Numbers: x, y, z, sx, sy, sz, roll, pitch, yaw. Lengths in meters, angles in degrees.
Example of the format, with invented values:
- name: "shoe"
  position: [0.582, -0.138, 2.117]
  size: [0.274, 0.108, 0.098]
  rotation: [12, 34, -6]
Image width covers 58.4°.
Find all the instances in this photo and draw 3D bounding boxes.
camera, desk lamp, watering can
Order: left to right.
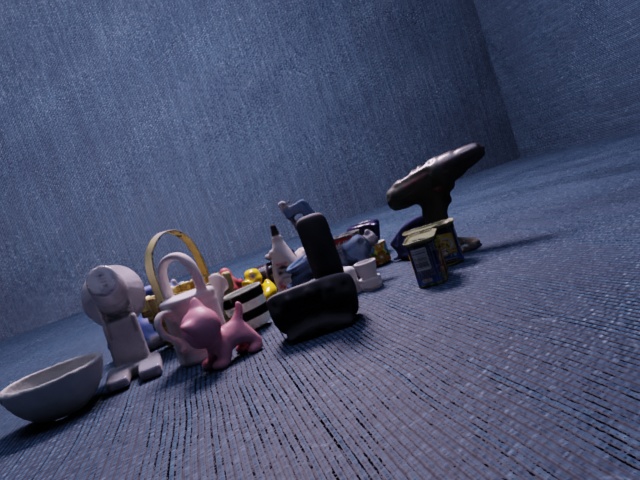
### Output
- name: "desk lamp"
  position: [-0.370, 0.148, 1.062]
  size: [0.118, 0.213, 0.203]
  rotation: [-20, 5, -17]
- name: "watering can"
  position: [-0.229, 0.114, 1.023]
  size: [0.100, 0.194, 0.173]
  rotation: [-18, 5, 11]
- name: "camera"
  position: [-0.125, 0.081, 1.553]
  size: [0.137, 0.101, 0.143]
  rotation: [-19, 5, -1]

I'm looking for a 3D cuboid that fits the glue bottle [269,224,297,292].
- name: "glue bottle"
  position: [-0.090, 0.045, 1.400]
  size: [0.078, 0.173, 0.037]
  rotation: [-17, 6, 22]

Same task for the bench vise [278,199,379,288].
- name: "bench vise"
  position: [0.007, 0.005, 1.206]
  size: [0.208, 0.220, 0.121]
  rotation: [-20, 5, -20]

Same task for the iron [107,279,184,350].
- name: "iron"
  position: [-0.369, 0.162, 1.327]
  size: [0.259, 0.141, 0.118]
  rotation: [-23, 7, -42]

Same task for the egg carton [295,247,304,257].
- name: "egg carton"
  position: [-0.003, 0.043, 1.704]
  size: [0.150, 0.069, 0.107]
  rotation: [-20, 5, -11]

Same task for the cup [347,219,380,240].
- name: "cup"
  position: [0.135, -0.003, 1.550]
  size: [0.092, 0.095, 0.117]
  rotation: [-21, 5, -25]

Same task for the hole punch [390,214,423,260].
- name: "hole punch"
  position: [0.219, -0.009, 1.323]
  size: [0.109, 0.091, 0.101]
  rotation: [-21, 5, -25]

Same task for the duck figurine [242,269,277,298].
- name: "duck figurine"
  position: [-0.156, 0.111, 1.419]
  size: [0.077, 0.086, 0.105]
  rotation: [-16, 6, 32]

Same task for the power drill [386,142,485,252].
- name: "power drill"
  position: [0.261, -0.075, 1.206]
  size: [0.229, 0.208, 0.076]
  rotation: [-16, 6, 29]

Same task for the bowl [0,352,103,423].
- name: "bowl"
  position: [-0.431, 0.252, 0.945]
  size: [0.167, 0.075, 0.167]
  rotation: [-18, 5, 2]

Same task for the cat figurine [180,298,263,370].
- name: "cat figurine"
  position: [-0.168, 0.143, 0.920]
  size: [0.128, 0.118, 0.067]
  rotation: [-23, 7, -40]

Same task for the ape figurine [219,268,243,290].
- name: "ape figurine"
  position: [-0.260, 0.123, 1.643]
  size: [0.077, 0.092, 0.076]
  rotation: [-17, 5, 12]

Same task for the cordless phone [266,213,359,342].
- name: "cordless phone"
  position: [-0.024, 0.058, 0.928]
  size: [0.147, 0.185, 0.094]
  rotation: [-19, 5, -3]
